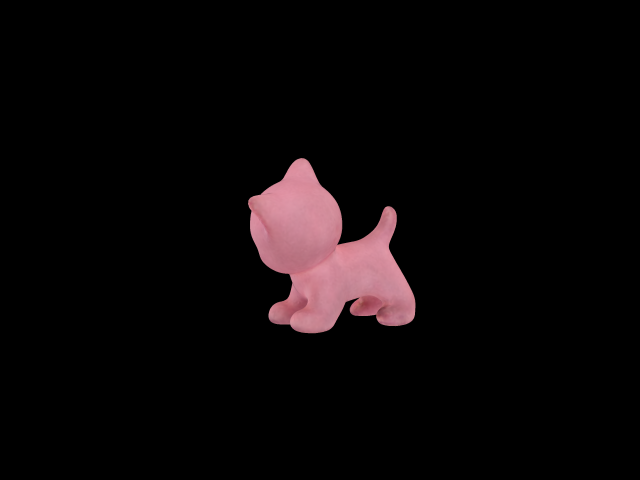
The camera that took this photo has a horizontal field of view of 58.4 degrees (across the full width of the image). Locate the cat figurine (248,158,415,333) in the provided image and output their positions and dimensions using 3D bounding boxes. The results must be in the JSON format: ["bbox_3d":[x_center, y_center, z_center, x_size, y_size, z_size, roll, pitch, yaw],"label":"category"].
[{"bbox_3d":[0.004,0.001,0.400,0.128,0.118,0.067,-1,3,-28],"label":"cat figurine"}]
